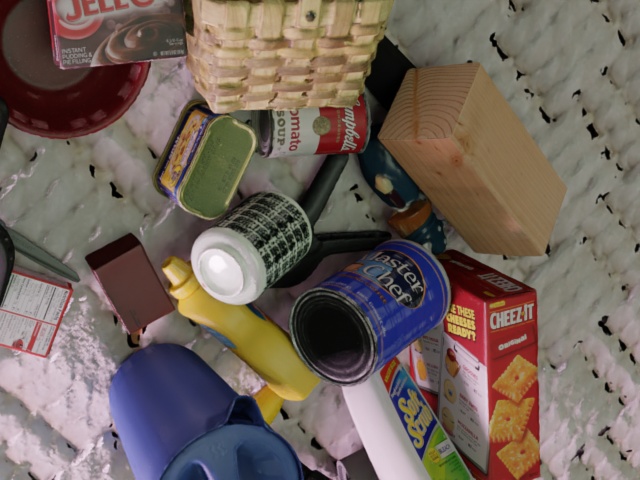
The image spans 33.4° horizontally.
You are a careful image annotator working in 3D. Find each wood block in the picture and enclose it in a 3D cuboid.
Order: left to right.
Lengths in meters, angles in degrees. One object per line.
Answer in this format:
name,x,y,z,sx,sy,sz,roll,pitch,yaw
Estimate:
wood block,0.159,-0.076,1.082,0.206,0.090,0.090,44,61,-39

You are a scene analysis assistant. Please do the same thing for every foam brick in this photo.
foam brick,-0.183,0.041,1.027,0.053,0.051,0.078,-29,114,-12

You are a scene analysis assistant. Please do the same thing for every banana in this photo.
banana,-0.085,0.238,1.136,0.069,0.037,0.198,1,109,-51

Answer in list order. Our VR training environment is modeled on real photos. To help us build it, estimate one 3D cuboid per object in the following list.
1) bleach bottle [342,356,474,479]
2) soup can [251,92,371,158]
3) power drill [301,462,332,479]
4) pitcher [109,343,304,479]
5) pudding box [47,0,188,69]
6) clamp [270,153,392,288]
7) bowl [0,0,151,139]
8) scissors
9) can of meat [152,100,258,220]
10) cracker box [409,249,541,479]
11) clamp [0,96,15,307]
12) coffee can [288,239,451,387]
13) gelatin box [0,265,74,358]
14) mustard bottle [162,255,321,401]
bleach bottle,0.071,0.181,1.108,0.102,0.068,0.251,-15,73,-56
soup can,-0.010,-0.116,1.046,0.102,0.069,0.068,-5,106,-19
power drill,-0.018,0.331,1.130,0.184,0.057,0.188,35,120,14
pitcher,-0.122,0.195,0.989,0.149,0.243,0.145,-37,116,-10
pudding box,-0.173,-0.196,0.907,0.113,0.039,0.090,-10,108,-20
clamp,-0.007,0.001,1.099,0.171,0.039,0.120,-41,111,-4
bowl,-0.233,-0.173,0.942,0.161,0.055,0.162,-6,107,-22
scissors,-0.299,-0.032,0.977,0.201,0.016,0.096,19,97,-27
can of meat,-0.108,-0.075,1.007,0.057,0.084,0.102,23,94,-27
cracker box,0.163,0.134,1.138,0.072,0.164,0.214,-12,109,-22
clamp,-0.333,-0.015,0.927,0.164,0.036,0.210,-7,111,0
coffee can,0.051,0.069,1.053,0.140,0.103,0.103,-29,118,-48
gelatin box,-0.286,0.063,1.001,0.089,0.030,0.073,20,97,-23
mustard bottle,-0.084,0.080,1.055,0.058,0.096,0.191,-49,117,-5
